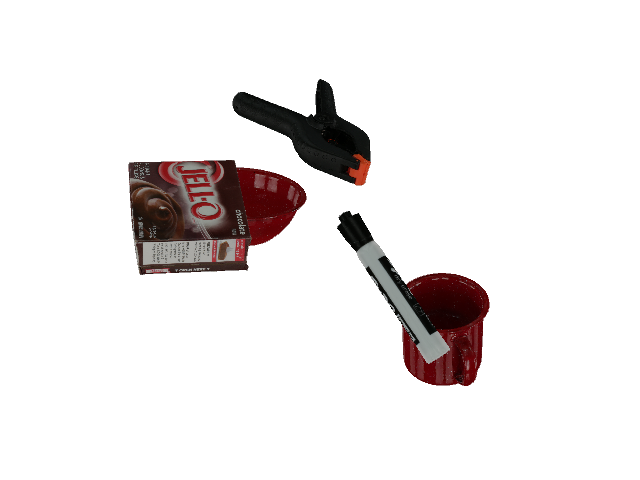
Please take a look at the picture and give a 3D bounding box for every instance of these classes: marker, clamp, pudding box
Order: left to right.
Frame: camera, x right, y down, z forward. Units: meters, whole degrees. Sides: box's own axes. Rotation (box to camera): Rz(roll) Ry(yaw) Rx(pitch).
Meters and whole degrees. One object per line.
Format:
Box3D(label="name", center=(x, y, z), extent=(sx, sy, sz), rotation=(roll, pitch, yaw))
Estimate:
Box3D(label="pudding box", center=(-0.107, -0.021, 0.864), extent=(0.090, 0.039, 0.113), rotation=(-3, 40, -11))
Box3D(label="clamp", center=(-0.013, -0.113, 1.096), extent=(0.120, 0.039, 0.172), rotation=(-13, 41, -22))
Box3D(label="marker", center=(0.049, 0.031, 0.745), extent=(0.020, 0.121, 0.020), rotation=(-32, -11, -7))

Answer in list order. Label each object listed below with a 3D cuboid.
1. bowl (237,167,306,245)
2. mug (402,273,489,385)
Box3D(label="bowl", center=(-0.100, -0.037, 1.318), extent=(0.162, 0.055, 0.162), rotation=(4, 25, -2))
Box3D(label="mug", center=(0.129, 0.100, 1.080), extent=(0.093, 0.081, 0.117), rotation=(-16, 38, -15))
